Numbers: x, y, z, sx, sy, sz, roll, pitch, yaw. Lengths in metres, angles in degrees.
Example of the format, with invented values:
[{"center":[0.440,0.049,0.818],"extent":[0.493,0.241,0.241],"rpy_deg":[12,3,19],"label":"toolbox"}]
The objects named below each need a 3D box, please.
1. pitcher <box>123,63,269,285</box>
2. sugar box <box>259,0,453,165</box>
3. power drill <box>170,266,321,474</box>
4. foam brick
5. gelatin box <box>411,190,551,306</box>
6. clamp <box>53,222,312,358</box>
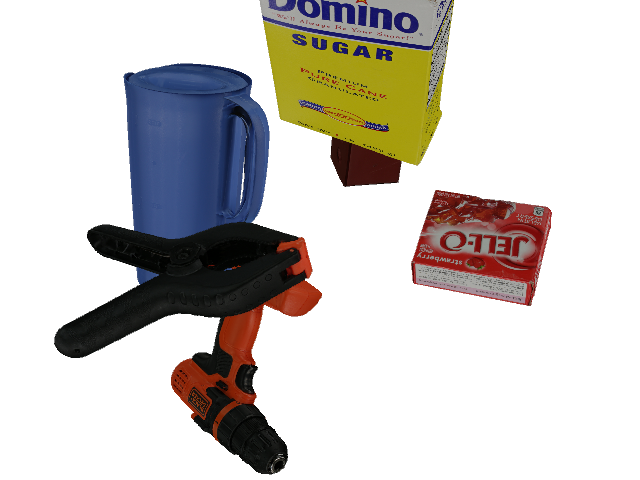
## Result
[{"center":[-0.135,-0.060,1.143],"extent":[0.145,0.243,0.149],"rpy_deg":[0,22,-9],"label":"pitcher"},{"center":[0.019,-0.105,0.559],"extent":[0.093,0.048,0.176],"rpy_deg":[19,-16,10],"label":"sugar box"},{"center":[-0.069,0.120,1.082],"extent":[0.057,0.188,0.185],"rpy_deg":[13,15,-46],"label":"power drill"},{"center":[0.042,-0.094,0.936],"extent":[0.051,0.078,0.053],"rpy_deg":[-4,36,-13],"label":"foam brick"},{"center":[0.118,0.004,0.777],"extent":[0.089,0.073,0.030],"rpy_deg":[10,-38,16],"label":"gelatin box"},{"center":[-0.094,0.030,0.708],"extent":[0.172,0.120,0.039],"rpy_deg":[-4,-44,18],"label":"clamp"}]
